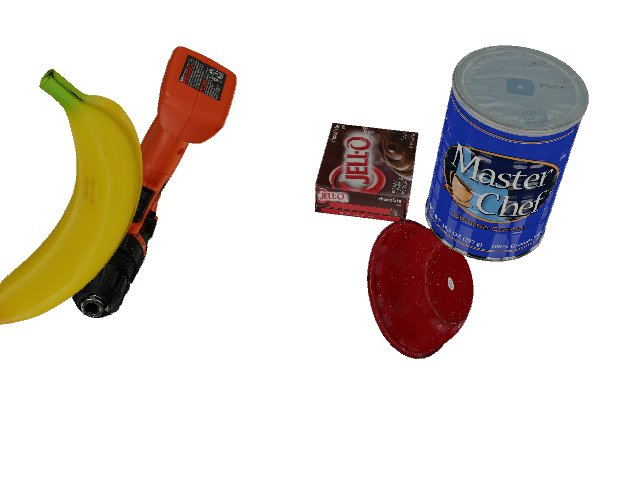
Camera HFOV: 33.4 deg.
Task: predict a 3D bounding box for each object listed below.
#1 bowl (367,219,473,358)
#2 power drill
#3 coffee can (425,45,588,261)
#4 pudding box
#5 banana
[{"bbox_3d":[0.125,0.052,1.211,0.055,0.162,0.161,-11,-8,42],"label":"bowl"},{"bbox_3d":[-0.137,-0.048,0.850,0.057,0.188,0.184,26,32,-16],"label":"power drill"},{"bbox_3d":[0.144,-0.068,0.847,0.102,0.103,0.140,0,-44,-6],"label":"coffee can"},{"bbox_3d":[0.046,-0.068,1.052,0.090,0.039,0.113,8,38,5],"label":"pudding box"},{"bbox_3d":[-0.147,-0.015,0.628,0.069,0.198,0.037,19,37,-10],"label":"banana"}]
